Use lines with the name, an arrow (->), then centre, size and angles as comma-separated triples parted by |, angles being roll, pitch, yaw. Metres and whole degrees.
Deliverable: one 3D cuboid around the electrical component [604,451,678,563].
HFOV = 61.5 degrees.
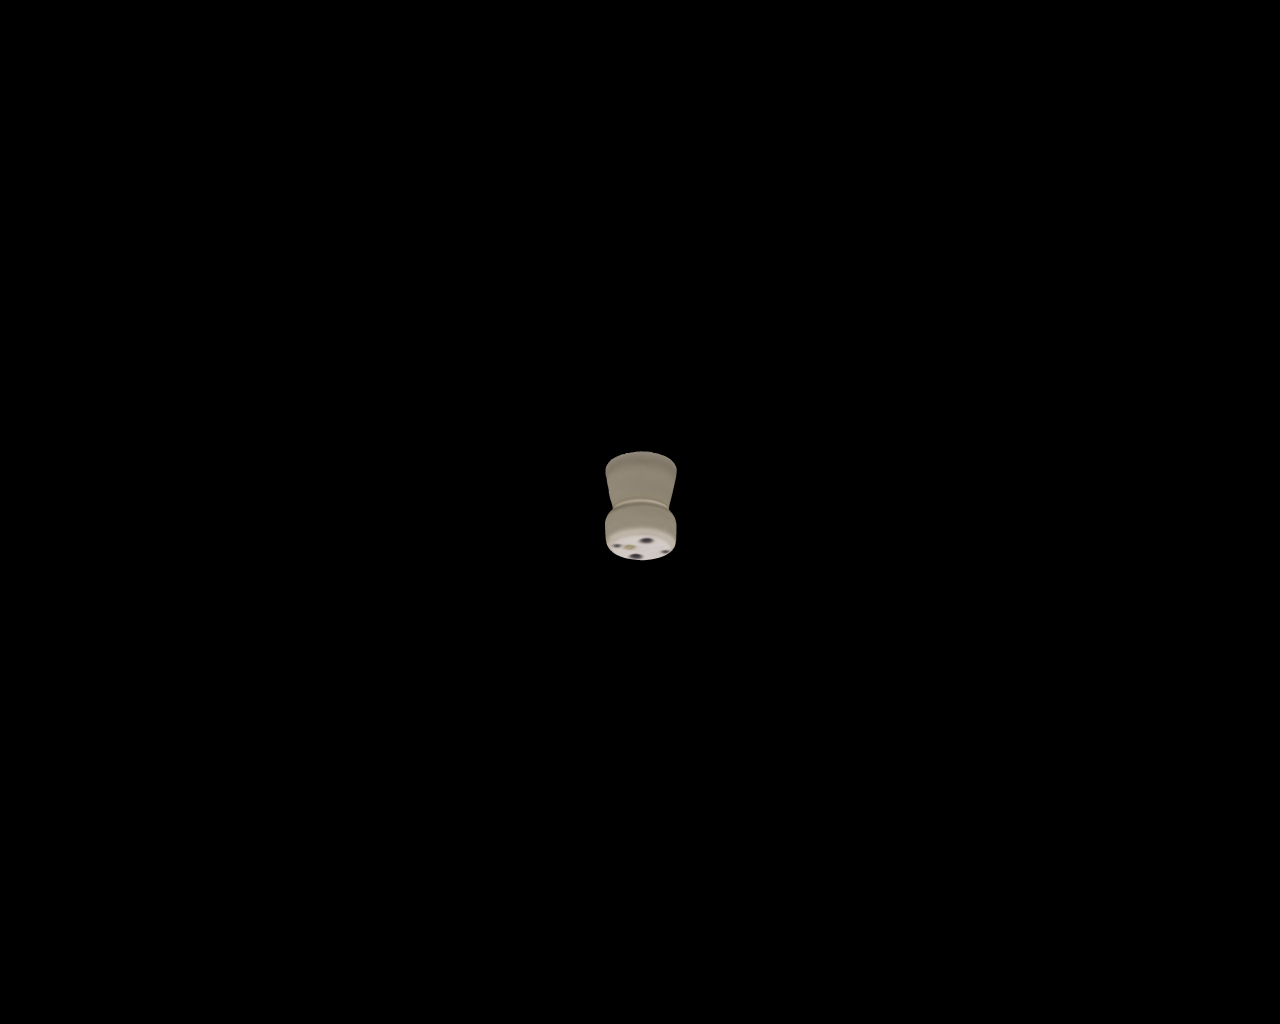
electrical component -> 0.001, -0.003, 0.650 | 0.045, 0.055, 0.044 | 0, -26, 0
